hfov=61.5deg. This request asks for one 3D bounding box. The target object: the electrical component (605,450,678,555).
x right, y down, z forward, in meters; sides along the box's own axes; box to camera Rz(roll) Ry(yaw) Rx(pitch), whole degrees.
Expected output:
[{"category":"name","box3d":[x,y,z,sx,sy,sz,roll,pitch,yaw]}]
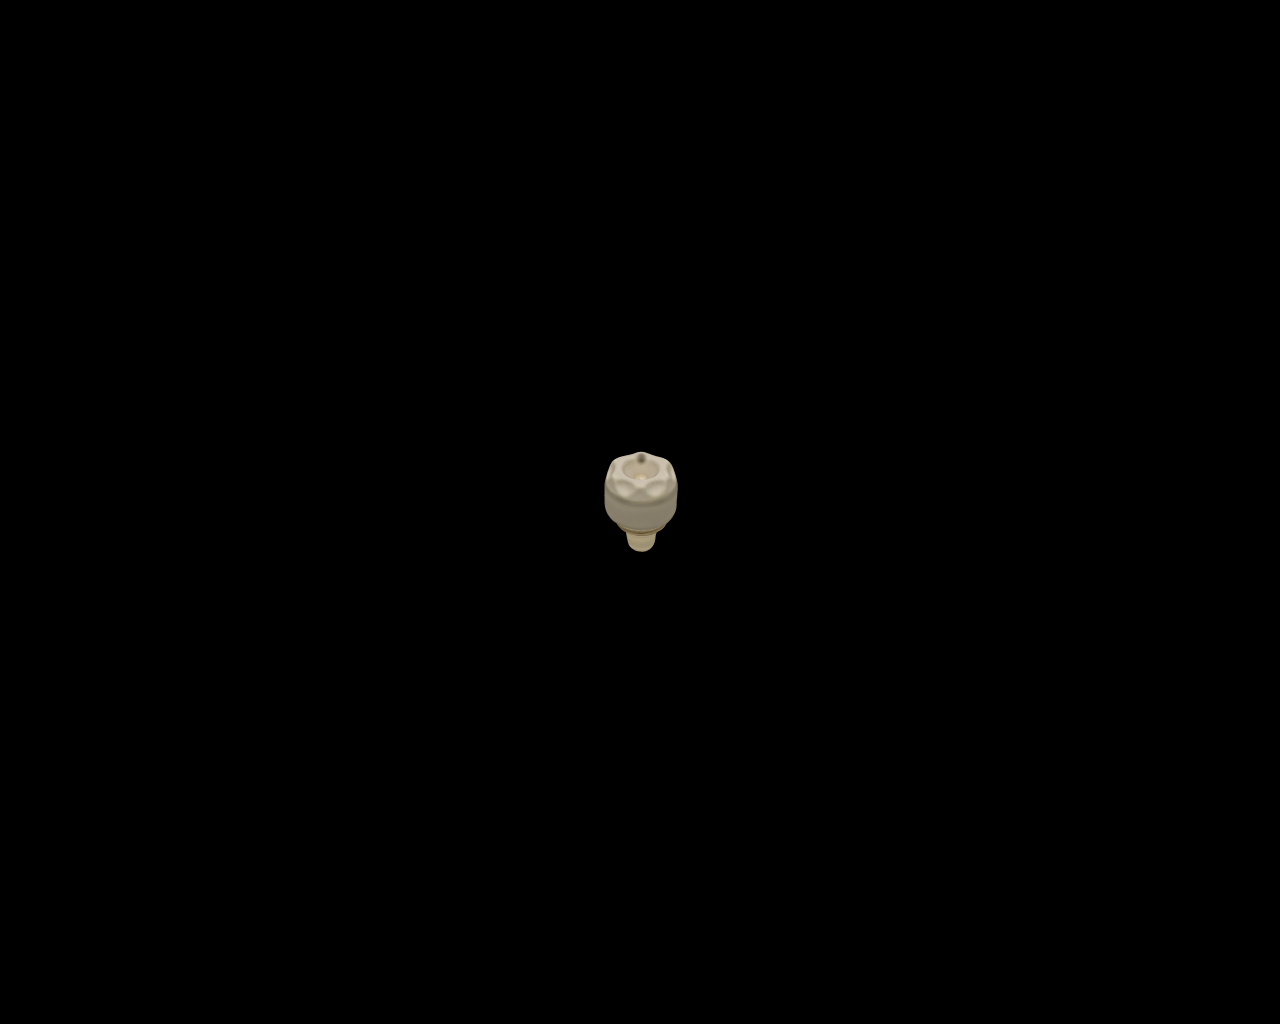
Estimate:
[{"category":"electrical component","box3d":[0.001,-0.003,0.650,0.043,0.062,0.043,0,38,0]}]
